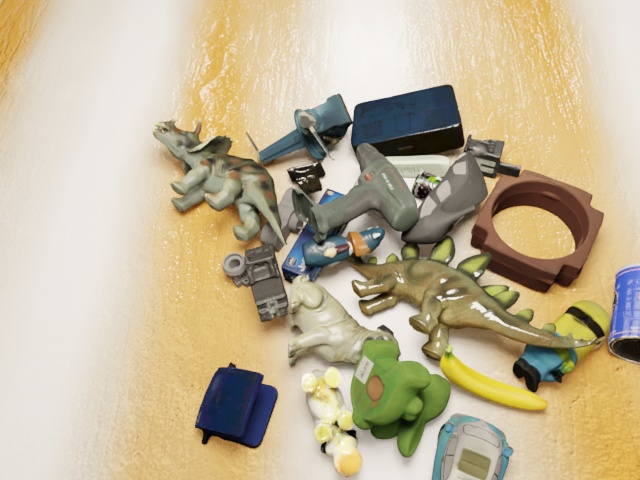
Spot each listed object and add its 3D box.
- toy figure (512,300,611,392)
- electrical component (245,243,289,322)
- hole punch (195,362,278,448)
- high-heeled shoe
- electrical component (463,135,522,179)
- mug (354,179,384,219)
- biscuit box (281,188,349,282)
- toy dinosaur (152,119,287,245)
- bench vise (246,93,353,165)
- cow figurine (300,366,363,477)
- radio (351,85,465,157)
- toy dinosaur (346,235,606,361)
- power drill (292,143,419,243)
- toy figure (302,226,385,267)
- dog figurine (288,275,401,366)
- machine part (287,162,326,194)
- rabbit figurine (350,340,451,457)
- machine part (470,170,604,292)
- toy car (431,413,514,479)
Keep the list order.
[{"bbox_3d":[0.402,0.172,0.886,0.180,0.089,0.082,-31,69,-15],"label":"toy figure"},{"bbox_3d":[-0.097,0.071,0.975,0.058,0.114,0.134,-13,15,-4],"label":"electrical component"},{"bbox_3d":[-0.143,0.270,0.888,0.116,0.092,0.142,10,64,16],"label":"hole punch"},{"bbox_3d":[0.233,-0.079,1.018,0.145,0.086,0.249,-25,22,30],"label":"high-heeled shoe"},{"bbox_3d":[0.355,-0.167,1.107,0.119,0.074,0.048,13,62,18],"label":"electrical component"},{"bbox_3d":[0.133,-0.088,1.088,0.107,0.080,0.109,41,34,21],"label":"mug"},{"bbox_3d":[-0.002,-0.003,1.053,0.063,0.059,0.202,22,64,16],"label":"biscuit box"},{"bbox_3d":[-0.176,-0.118,1.091,0.405,0.131,0.192,27,63,23],"label":"toy dinosaur"},{"bbox_3d":[-0.039,-0.215,1.130,0.241,0.128,0.224,-23,12,21],"label":"bench vise"},{"bbox_3d":[0.018,0.289,0.864,0.068,0.098,0.167,-16,77,-8],"label":"cow figurine"},{"bbox_3d":[0.184,-0.245,1.148,0.230,0.073,0.131,-8,56,15],"label":"radio"},{"bbox_3d":[0.222,0.098,0.923,0.472,0.104,0.198,30,64,32],"label":"toy dinosaur"},{"bbox_3d":[0.056,-0.083,0.980,0.207,0.085,0.232,-17,47,-20],"label":"power drill"},{"bbox_3d":[0.045,0.011,0.976,0.154,0.057,0.064,-12,40,-3],"label":"toy figure"},{"bbox_3d":[0.041,0.143,0.938,0.191,0.121,0.172,0,77,-2],"label":"dog figurine"},{"bbox_3d":[-0.026,-0.133,1.119,0.084,0.039,0.139,-5,24,-3],"label":"machine part"},{"bbox_3d":[0.140,0.252,0.838,0.121,0.170,0.159,16,88,55],"label":"rabbit figurine"},{"bbox_3d":[0.401,-0.018,1.005,0.202,0.087,0.201,25,64,21],"label":"machine part"},{"bbox_3d":[0.221,0.334,0.800,0.109,0.102,0.161,19,61,18],"label":"toy car"}]
